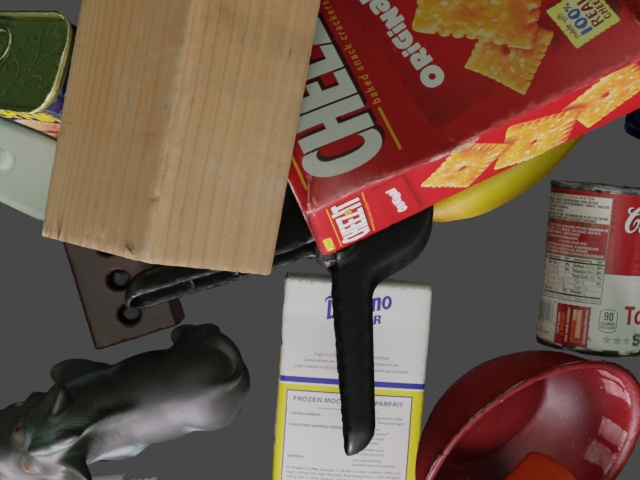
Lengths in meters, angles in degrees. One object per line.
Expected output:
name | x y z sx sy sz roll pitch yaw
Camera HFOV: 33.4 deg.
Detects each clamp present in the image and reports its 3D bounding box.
clamp | -0.004 0.001 0.637 0.164 0.036 0.210 27 69 4

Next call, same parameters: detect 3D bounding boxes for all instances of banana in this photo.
banana | 0.140 -0.086 0.671 0.070 0.037 0.198 29 91 15

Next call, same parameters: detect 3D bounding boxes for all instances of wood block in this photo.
wood block | -0.067 -0.092 0.553 0.091 0.090 0.206 12 93 39

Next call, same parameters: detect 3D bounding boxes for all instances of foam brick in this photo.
foam brick | -0.121 0.022 0.659 0.053 0.051 0.078 -17 95 -1

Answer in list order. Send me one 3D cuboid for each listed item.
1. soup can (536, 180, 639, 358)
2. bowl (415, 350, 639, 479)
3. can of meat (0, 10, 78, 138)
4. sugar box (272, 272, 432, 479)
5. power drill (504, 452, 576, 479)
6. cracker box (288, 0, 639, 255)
soup can | 0.172 0.016 0.661 0.068 0.068 0.102 5 95 -3
bowl | 0.116 0.122 0.652 0.162 0.055 0.162 -15 129 -20
can of meat | -0.146 -0.089 0.613 0.102 0.083 0.057 11 84 41
sugar box | 0.017 0.111 0.675 0.093 0.048 0.176 5 90 -3
power drill | 0.171 0.201 0.645 0.187 0.057 0.184 39 92 -33
cracker box | 0.062 -0.113 0.614 0.213 0.072 0.164 -25 66 0
